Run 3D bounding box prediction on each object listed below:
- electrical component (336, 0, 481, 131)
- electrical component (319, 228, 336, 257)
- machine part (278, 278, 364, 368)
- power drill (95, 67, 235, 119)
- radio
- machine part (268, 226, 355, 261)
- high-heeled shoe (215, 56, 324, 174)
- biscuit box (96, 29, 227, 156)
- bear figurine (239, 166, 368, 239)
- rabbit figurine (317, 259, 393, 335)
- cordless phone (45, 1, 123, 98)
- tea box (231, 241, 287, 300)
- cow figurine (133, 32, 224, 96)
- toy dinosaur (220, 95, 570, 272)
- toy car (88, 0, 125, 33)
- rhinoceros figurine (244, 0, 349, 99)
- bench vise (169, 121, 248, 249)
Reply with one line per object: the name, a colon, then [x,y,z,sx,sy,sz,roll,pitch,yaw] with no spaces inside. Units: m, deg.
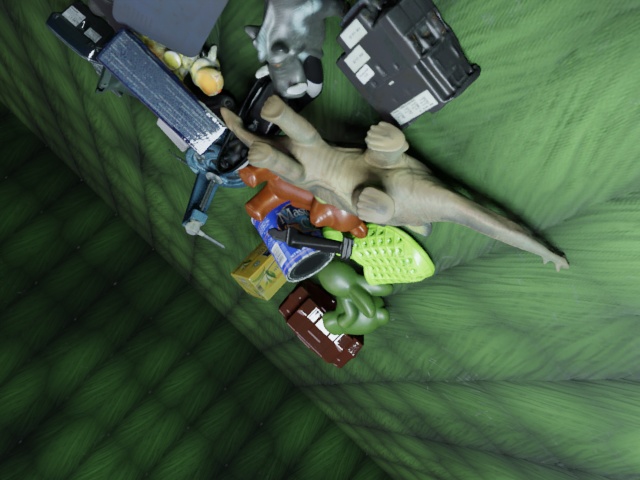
electrical component: [0.080,-0.188,0.551,0.134,0.058,0.115,49,156,-12]
electrical component: [-0.002,-0.003,1.092,0.094,0.021,0.063,50,158,-19]
machine part: [0.004,0.189,1.243,0.201,0.087,0.201,43,-171,0]
power drill: [-0.277,-0.262,0.947,0.207,0.086,0.232,13,179,-31]
radio: [-0.188,-0.327,0.691,0.131,0.073,0.230,23,169,-21]
machine part: [-0.014,0.004,0.894,0.139,0.039,0.084,11,169,13]
high-heeled shoe: [-0.083,-0.175,0.745,0.086,0.145,0.248,44,161,-2]
biscuit box: [-0.232,-0.220,0.803,0.202,0.063,0.059,44,-176,-19]
bear figurine: [-0.020,-0.063,0.871,0.196,0.132,0.120,40,150,28]
rabbit figurine: [0.058,0.112,1.062,0.159,0.121,0.170,10,144,44]
cordless phone: [-0.484,-0.395,1.148,0.147,0.089,0.184,40,163,9]
tea box: [-0.094,0.040,1.134,0.068,0.169,0.098,53,156,-23]
cow figurine: [-0.217,-0.292,0.860,0.167,0.098,0.068,27,141,3]
toy dinosaur: [0.076,-0.067,0.655,0.472,0.105,0.198,27,-178,18]
toy car: [-0.332,-0.376,0.944,0.074,0.056,0.201,0,134,52]
rhinoceros figurine: [-0.028,-0.239,0.576,0.073,0.112,0.190,33,148,21]
bench vise: [-0.193,-0.108,0.944,0.128,0.240,0.224,30,149,-27]
